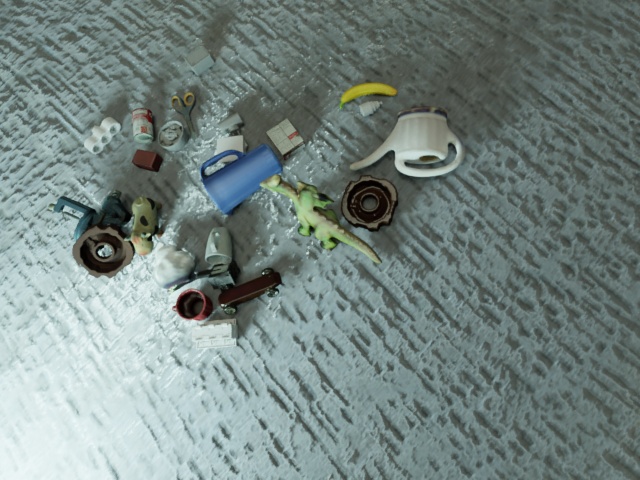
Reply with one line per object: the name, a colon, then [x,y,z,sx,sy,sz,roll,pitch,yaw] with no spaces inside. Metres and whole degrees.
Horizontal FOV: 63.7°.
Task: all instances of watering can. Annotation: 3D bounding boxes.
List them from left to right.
watering can: [0.268,-0.302,1.585,0.347,0.102,0.228,2,72,10]

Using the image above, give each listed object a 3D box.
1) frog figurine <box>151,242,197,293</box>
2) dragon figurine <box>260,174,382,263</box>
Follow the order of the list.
frog figurine: [-0.458,0.071,1.577,0.136,0.123,0.160,-32,82,19]
dragon figurine: [0.005,-0.075,1.489,0.413,0.239,0.123,29,76,18]
